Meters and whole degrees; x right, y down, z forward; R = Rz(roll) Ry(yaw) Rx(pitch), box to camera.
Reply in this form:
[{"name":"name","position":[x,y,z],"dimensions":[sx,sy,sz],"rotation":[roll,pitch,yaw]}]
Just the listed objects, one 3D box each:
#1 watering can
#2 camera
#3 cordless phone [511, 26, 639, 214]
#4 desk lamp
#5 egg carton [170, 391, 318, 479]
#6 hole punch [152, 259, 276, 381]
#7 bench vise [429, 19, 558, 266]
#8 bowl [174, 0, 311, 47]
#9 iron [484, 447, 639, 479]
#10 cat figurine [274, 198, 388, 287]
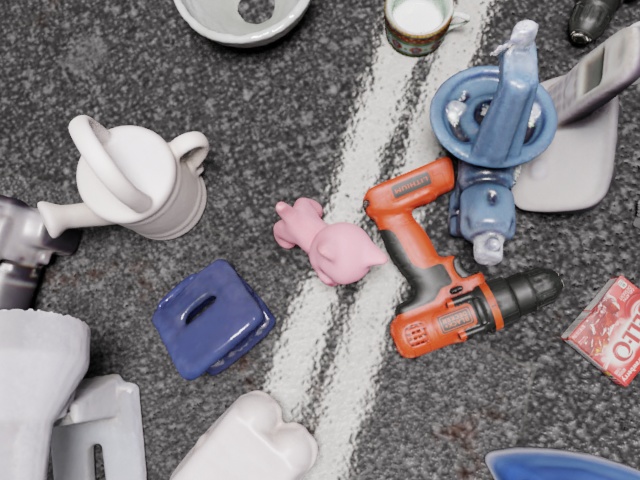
[{"name":"watering can","position":[-0.194,-0.057,0.574],"dimensions":[0.101,0.194,0.173],"rotation":[36,86,9]},{"name":"camera","position":[-0.360,0.020,0.623],"dimensions":[0.143,0.101,0.137],"rotation":[13,83,7]},{"name":"cordless phone","position":[0.250,-0.106,0.549],"dimensions":[0.094,0.185,0.148],"rotation":[4,82,6]},{"name":"desk lamp","position":[-0.250,0.170,0.534],"dimensions":[0.118,0.213,0.203],"rotation":[-11,80,3]},{"name":"egg carton","position":[-0.080,0.234,0.583],"dimensions":[0.107,0.069,0.150],"rotation":[39,86,9]},{"name":"hole punch","position":[-0.117,0.082,0.599],"dimensions":[0.108,0.091,0.101],"rotation":[-41,80,-2]},{"name":"bench vise","position":[0.176,-0.089,0.535],"dimensions":[0.121,0.220,0.207],"rotation":[-15,80,3]},{"name":"bowl","position":[-0.081,-0.289,0.661],"dimensions":[0.167,0.075,0.167],"rotation":[-1,81,5]},{"name":"iron","position":[0.279,0.270,0.511],"dimensions":[0.258,0.141,0.119],"rotation":[25,84,8]},{"name":"cat figurine","position":[0.005,0.002,0.587],"dimensions":[0.127,0.118,0.067],"rotation":[38,86,9]}]
